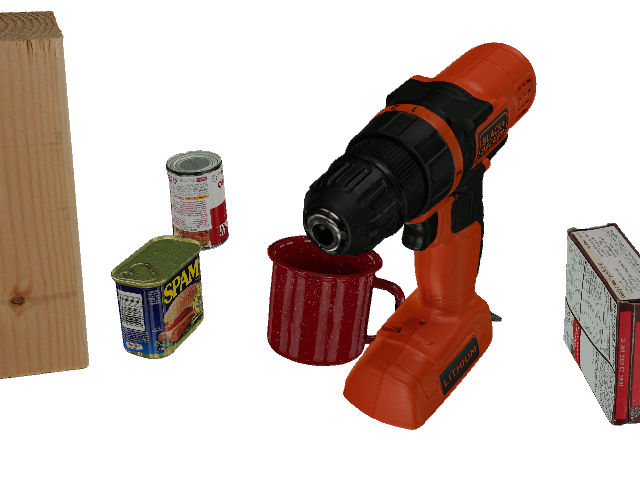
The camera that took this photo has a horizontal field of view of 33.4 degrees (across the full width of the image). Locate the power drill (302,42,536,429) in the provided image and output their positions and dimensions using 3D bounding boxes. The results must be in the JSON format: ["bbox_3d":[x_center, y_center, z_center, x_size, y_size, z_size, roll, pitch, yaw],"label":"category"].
[{"bbox_3d":[0.051,0.008,0.560,0.057,0.188,0.184,24,42,27],"label":"power drill"}]

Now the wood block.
[{"bbox_3d":[-0.197,-0.027,0.649,0.090,0.206,0.090,-6,23,-16],"label":"wood block"}]

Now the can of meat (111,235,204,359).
[{"bbox_3d":[-0.154,0.055,1.035,0.057,0.084,0.102,9,27,20],"label":"can of meat"}]

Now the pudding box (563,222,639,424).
[{"bbox_3d":[0.190,0.051,0.692,0.039,0.090,0.113,-5,25,-4],"label":"pudding box"}]

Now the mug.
[{"bbox_3d":[0.011,0.051,0.863,0.117,0.081,0.093,10,20,10],"label":"mug"}]

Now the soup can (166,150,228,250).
[{"bbox_3d":[-0.147,-0.048,1.274,0.068,0.102,0.068,-2,28,1],"label":"soup can"}]
